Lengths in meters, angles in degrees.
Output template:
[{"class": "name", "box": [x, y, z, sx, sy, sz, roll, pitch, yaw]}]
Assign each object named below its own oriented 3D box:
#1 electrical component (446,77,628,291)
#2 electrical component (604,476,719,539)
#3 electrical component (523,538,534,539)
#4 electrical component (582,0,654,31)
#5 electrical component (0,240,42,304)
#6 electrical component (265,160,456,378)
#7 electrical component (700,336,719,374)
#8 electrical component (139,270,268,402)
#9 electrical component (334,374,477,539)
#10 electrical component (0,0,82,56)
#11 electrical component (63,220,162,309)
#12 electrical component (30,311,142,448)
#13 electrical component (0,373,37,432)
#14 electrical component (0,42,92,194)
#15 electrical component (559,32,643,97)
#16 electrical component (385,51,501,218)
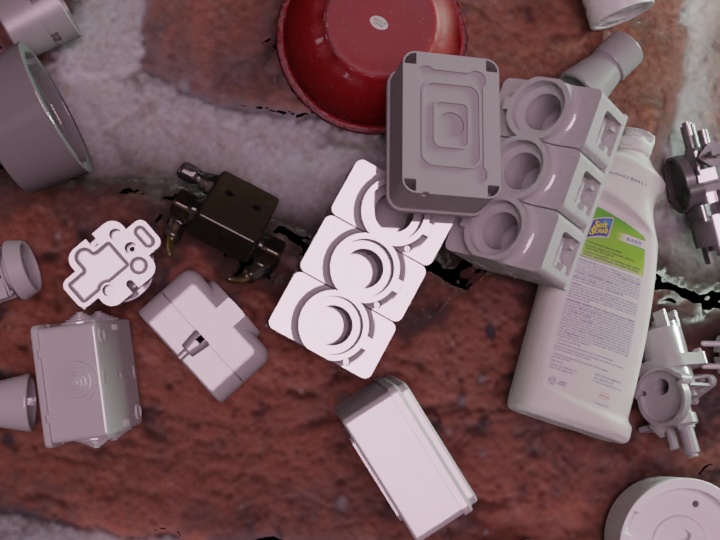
[{"class": "electrical component", "box": [0.138, -0.071, 0.853, 0.089, 0.062, 0.150, 16, 83, 39]}, {"class": "electrical component", "box": [0.252, 0.219, 0.875, 0.108, 0.060, 0.108, 0, 87, -7]}, {"class": "electrical component", "box": [0.107, 0.249, 0.857, 0.089, 0.056, 0.050, -9, 88, -8]}, {"class": "electrical component", "box": [0.211, -0.233, 0.898, 0.055, 0.055, 0.047, -19, 86, -8]}, {"class": "electrical component", "box": [-0.279, 0.005, 0.826, 0.055, 0.048, 0.066, -18, 89, 0]}, {"class": "electrical component", "box": [0.000, 0.000, 0.854, 0.089, 0.062, 0.150, 29, 84, -5]}, {"class": "electrical component", "box": [0.321, 0.071, 0.899, 0.076, 0.047, 0.083, 1, 87, -7]}, {"class": "electrical component", "box": [-0.118, 0.048, 0.840, 0.059, 0.054, 0.095, -42, 93, -7]}, {"class": "electrical component", "box": [0.032, 0.141, 0.827, 0.056, 0.109, 0.108, -32, 91, -5]}, {"class": "electrical component", "box": [-0.252, -0.196, 0.836, 0.047, 0.055, 0.055, -29, 91, -4]}, {"class": "electrical component", "box": [-0.189, -0.003, 0.832, 0.078, 0.057, 0.058, -41, 93, -7]}, {"class": "electrical component", "box": [-0.202, 0.081, 0.806, 0.048, 0.100, 0.099, -8, 88, 5]}, {"class": "electrical component", "box": [-0.279, 0.102, 0.821, 0.055, 0.045, 0.045, -2, 87, -7]}, {"class": "electrical component", "box": [-0.254, -0.109, 0.806, 0.060, 0.108, 0.108, -27, 91, -2]}, {"class": "electrical component", "box": [0.205, -0.168, 0.900, 0.065, 0.044, 0.044, -43, 93, -12]}, {"class": "electrical component", "box": [0.061, -0.100, 0.812, 0.078, 0.057, 0.113, 4, 76, -12]}]
